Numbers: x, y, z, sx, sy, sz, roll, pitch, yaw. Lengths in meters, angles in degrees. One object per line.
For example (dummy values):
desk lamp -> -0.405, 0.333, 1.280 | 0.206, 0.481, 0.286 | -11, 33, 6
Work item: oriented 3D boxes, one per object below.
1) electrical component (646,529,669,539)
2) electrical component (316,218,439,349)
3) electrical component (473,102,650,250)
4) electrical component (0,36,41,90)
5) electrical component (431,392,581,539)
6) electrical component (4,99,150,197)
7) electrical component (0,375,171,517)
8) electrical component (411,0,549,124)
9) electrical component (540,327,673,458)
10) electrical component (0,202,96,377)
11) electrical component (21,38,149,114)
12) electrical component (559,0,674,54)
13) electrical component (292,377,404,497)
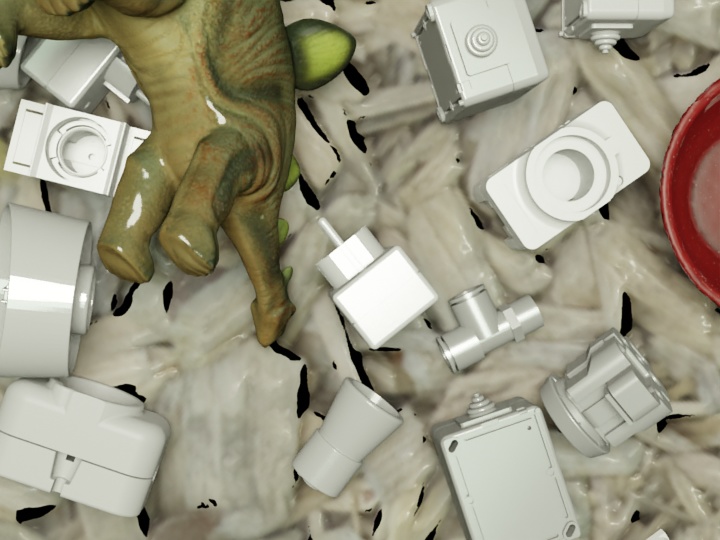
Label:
electrical component -> 0.187, 0.259, 0.623 | 0.105, 0.060, 0.186 | -35, 111, -3
electrical component -> 0.000, 0.000, 0.625 | 0.047, 0.083, 0.075 | -39, 93, -3
electrical component -> 0.120, -0.055, 0.646 | 0.089, 0.056, 0.050 | -35, 93, -3
electrical component -> -0.219, -0.133, 0.627 | 0.055, 0.048, 0.066 | 16, 67, -5
electrical component -> 0.083, 0.118, 0.643 | 0.062, 0.061, 0.096 | -18, 92, -3
electrical component -> -0.158, -0.067, 0.624 | 0.081, 0.064, 0.042 | 15, 90, -3
electrical component -> -0.163, 0.098, 0.630 | 0.095, 0.054, 0.059 | 20, 90, -4
electrical component -> 0.072, -0.128, 0.622 | 0.061, 0.096, 0.061 | -19, 92, -3
electrical component -> 0.146, 0.075, 0.643 | 0.057, 0.078, 0.058 | -39, 93, 16
electrical component -> -0.185, 0.013, 0.609 | 0.064, 0.099, 0.099 | 7, 90, -10
electrical component -> -0.139, -0.124, 0.633 | 0.076, 0.047, 0.083 | 39, 88, -3
electrical component -> 0.156, -0.178, 0.645 | 0.061, 0.062, 0.096 | -1, 91, -3
electrical component -> -0.010, 0.103, 0.647 | 0.044, 0.044, 0.065 | 37, 93, -3
